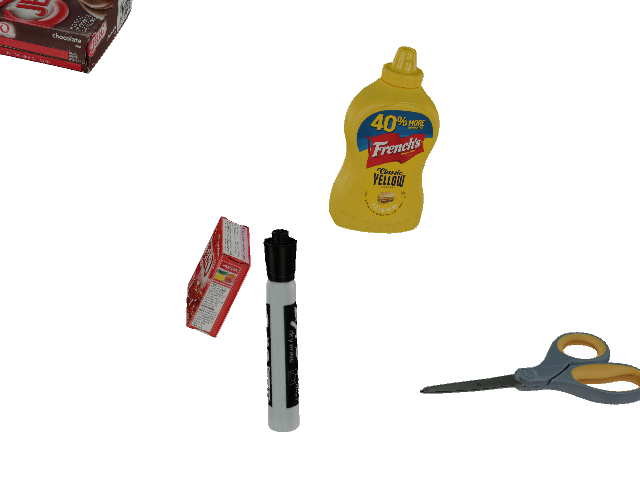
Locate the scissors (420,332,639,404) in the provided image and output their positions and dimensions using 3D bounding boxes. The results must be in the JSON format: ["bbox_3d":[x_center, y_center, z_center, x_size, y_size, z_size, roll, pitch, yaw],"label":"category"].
[{"bbox_3d":[0.175,0.105,0.895,0.201,0.016,0.096,5,29,-8],"label":"scissors"}]

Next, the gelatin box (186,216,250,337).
[{"bbox_3d":[-0.088,0.029,0.912,0.030,0.073,0.089,23,19,-14],"label":"gelatin box"}]

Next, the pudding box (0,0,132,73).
[{"bbox_3d":[-0.202,-0.177,0.820,0.090,0.039,0.113,13,37,2],"label":"pudding box"}]

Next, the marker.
[{"bbox_3d":[-0.022,0.052,0.617,0.020,0.121,0.020,0,17,0],"label":"marker"}]

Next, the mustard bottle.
[{"bbox_3d":[0.070,-0.103,1.084,0.096,0.192,0.058,3,27,-13],"label":"mustard bottle"}]
